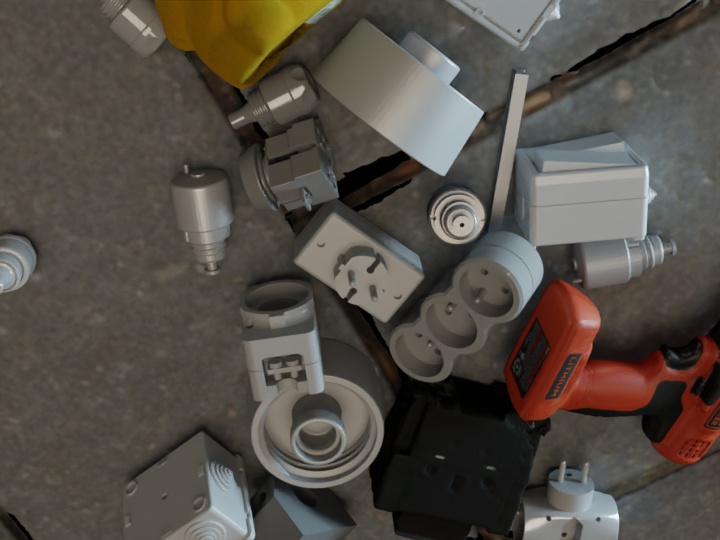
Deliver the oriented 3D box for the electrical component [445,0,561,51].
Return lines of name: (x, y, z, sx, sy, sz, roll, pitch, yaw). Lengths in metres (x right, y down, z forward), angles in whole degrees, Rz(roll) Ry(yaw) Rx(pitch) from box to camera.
electrical component: (0.089, -0.189, 0.687, 0.096, 0.061, 0.061, 28, 109, -24)

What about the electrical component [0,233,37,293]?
electrical component: (-0.246, 0.000, 0.742, 0.035, 0.061, 0.035, -2, 114, -3)

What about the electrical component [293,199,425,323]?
electrical component: (0.000, 0.000, 0.752, 0.083, 0.075, 0.047, 34, 107, -17)

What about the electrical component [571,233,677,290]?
electrical component: (0.190, -0.010, 0.781, 0.078, 0.040, 0.040, -10, 114, 0)

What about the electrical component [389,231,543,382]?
electrical component: (0.081, 0.019, 0.769, 0.052, 0.073, 0.138, 42, 135, 1)

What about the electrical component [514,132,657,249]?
electrical component: (0.158, -0.057, 0.746, 0.096, 0.061, 0.061, -5, 114, -2)

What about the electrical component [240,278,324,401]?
electrical component: (-0.055, 0.043, 0.760, 0.050, 0.089, 0.055, -8, 114, -1)

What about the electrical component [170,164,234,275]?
electrical component: (-0.108, -0.034, 0.749, 0.040, 0.040, 0.078, -6, 114, -2)

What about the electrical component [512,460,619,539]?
electrical component: (0.167, 0.187, 0.865, 0.077, 0.043, 0.079, 3, 113, -5)

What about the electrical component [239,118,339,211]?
electrical component: (-0.049, -0.068, 0.731, 0.055, 0.066, 0.048, -16, 150, 11)

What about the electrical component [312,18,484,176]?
electrical component: (0.030, -0.117, 0.689, 0.108, 0.108, 0.060, 35, 101, -17)

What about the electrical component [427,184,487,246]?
electrical component: (0.067, -0.036, 0.743, 0.040, 0.078, 0.040, 0, 100, 1)

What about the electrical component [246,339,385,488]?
electrical component: (-0.032, 0.113, 0.808, 0.108, 0.060, 0.108, -2, 114, -4)

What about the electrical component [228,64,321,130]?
electrical component: (-0.059, -0.112, 0.721, 0.061, 0.035, 0.035, -25, 113, 10)

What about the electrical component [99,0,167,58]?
electrical component: (-0.150, -0.167, 0.690, 0.061, 0.035, 0.035, 42, 105, -16)

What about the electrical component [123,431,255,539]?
electrical component: (-0.132, 0.182, 0.812, 0.100, 0.099, 0.048, -36, 124, 11)
